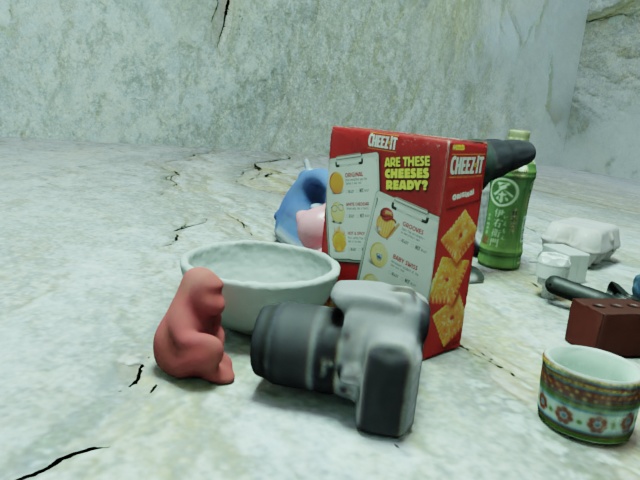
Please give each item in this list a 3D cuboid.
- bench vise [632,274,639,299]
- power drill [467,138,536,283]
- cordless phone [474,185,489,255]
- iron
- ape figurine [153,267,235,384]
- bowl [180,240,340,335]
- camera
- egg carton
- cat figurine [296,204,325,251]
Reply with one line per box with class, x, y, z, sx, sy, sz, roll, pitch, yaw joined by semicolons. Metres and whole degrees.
bench vise;0.531;-0.004;0.751;0.208;0.220;0.121;2;14;-12
power drill;0.202;-0.046;0.833;0.230;0.208;0.075;0;14;-21
cordless phone;0.301;-0.071;1.027;0.148;0.185;0.093;-8;19;-43
iron;0.013;-0.045;0.905;0.119;0.141;0.257;-1;15;-24
ape figurine;-0.103;0.069;0.491;0.076;0.092;0.078;7;14;10
bowl;-0.063;0.055;0.602;0.167;0.075;0.167;5;13;-1
camera;0.020;0.078;0.479;0.136;0.101;0.143;7;14;9
egg carton;0.468;0.003;1.025;0.107;0.069;0.151;17;18;40
cat figurine;0.007;0.003;0.755;0.067;0.118;0.127;0;14;-19
